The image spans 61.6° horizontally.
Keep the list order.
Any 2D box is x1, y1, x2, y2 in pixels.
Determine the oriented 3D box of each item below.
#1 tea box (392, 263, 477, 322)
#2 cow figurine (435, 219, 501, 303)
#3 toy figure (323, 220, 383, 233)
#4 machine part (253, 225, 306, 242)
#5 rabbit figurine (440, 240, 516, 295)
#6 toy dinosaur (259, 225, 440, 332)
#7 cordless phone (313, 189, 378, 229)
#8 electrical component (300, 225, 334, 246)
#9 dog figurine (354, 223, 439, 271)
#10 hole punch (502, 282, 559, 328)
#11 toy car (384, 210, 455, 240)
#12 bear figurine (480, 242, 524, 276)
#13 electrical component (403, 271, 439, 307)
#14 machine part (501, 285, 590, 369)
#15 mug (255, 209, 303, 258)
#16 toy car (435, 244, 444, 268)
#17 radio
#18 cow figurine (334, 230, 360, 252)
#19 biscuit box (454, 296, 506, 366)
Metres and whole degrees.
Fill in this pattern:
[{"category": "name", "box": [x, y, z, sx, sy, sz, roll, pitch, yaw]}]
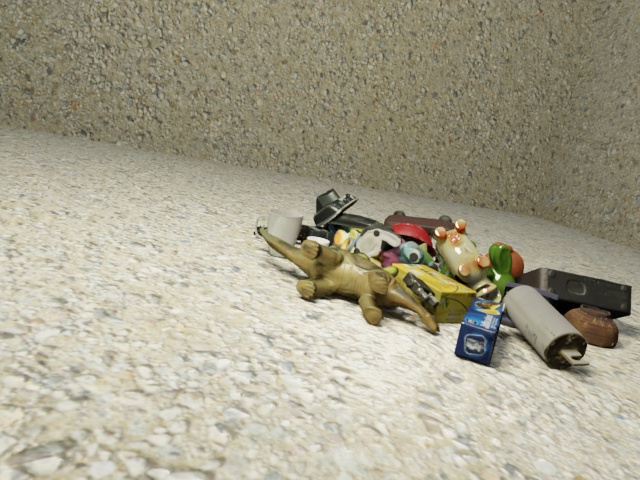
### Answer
[{"category": "tea box", "box": [0.225, 0.107, 1.105, 0.098, 0.068, 0.170, 4, 15, -27]}, {"category": "cow figurine", "box": [0.314, 0.066, 1.138, 0.085, 0.195, 0.127, -27, -25, -2]}, {"category": "toy figure", "box": [0.102, -0.029, 1.569, 0.180, 0.089, 0.082, 17, 21, 15]}, {"category": "machine part", "box": [-0.105, -0.015, 1.436, 0.139, 0.039, 0.084, 10, 7, 0]}, {"category": "rabbit figurine", "box": [0.381, 0.080, 1.247, 0.170, 0.159, 0.121, 27, 2, 0]}, {"category": "toy dinosaur", "box": [0.031, 0.062, 1.069, 0.472, 0.105, 0.198, 28, 10, 25]}, {"category": "cordless phone", "box": [0.088, -0.074, 1.481, 0.184, 0.088, 0.146, 14, 23, 23]}, {"category": "electrical component", "box": [-0.003, -0.004, 1.460, 0.075, 0.047, 0.119, 5, 12, -27]}, {"category": "dog figurine", "box": [0.194, 0.036, 1.299, 0.192, 0.108, 0.219, 36, 15, 17]}, {"category": "hole punch", "box": [0.437, 0.137, 1.131, 0.142, 0.092, 0.115, 12, 8, 20]}, {"category": "toy car", "box": [0.280, -0.038, 1.523, 0.202, 0.053, 0.089, 8, 32, 24]}, {"category": "bear figurine", "box": [0.414, 0.066, 1.375, 0.196, 0.120, 0.132, 3, 10, -14]}, {"category": "electrical component", "box": [0.185, 0.088, 1.011, 0.063, 0.021, 0.094, 29, 18, -43]}, {"category": "machine part", "box": [0.402, 0.154, 0.977, 0.079, 0.079, 0.243, 9, 23, -11]}, {"category": "mug", "box": [-0.100, -0.015, 1.271, 0.110, 0.107, 0.081, 5, 12, -11]}, {"category": "toy car", "box": [0.351, 0.036, 1.441, 0.073, 0.056, 0.201, -23, -18, 7]}, {"category": "radio", "box": [0.573, 0.126, 1.223, 0.230, 0.073, 0.131, 10, -17, -4]}, {"category": "cow figurine", "box": [0.118, 0.014, 1.436, 0.098, 0.068, 0.168, 8, 14, -42]}, {"category": "biscuit box", "box": [0.286, 0.155, 0.952, 0.059, 0.062, 0.202, 15, 12, 20]}]
